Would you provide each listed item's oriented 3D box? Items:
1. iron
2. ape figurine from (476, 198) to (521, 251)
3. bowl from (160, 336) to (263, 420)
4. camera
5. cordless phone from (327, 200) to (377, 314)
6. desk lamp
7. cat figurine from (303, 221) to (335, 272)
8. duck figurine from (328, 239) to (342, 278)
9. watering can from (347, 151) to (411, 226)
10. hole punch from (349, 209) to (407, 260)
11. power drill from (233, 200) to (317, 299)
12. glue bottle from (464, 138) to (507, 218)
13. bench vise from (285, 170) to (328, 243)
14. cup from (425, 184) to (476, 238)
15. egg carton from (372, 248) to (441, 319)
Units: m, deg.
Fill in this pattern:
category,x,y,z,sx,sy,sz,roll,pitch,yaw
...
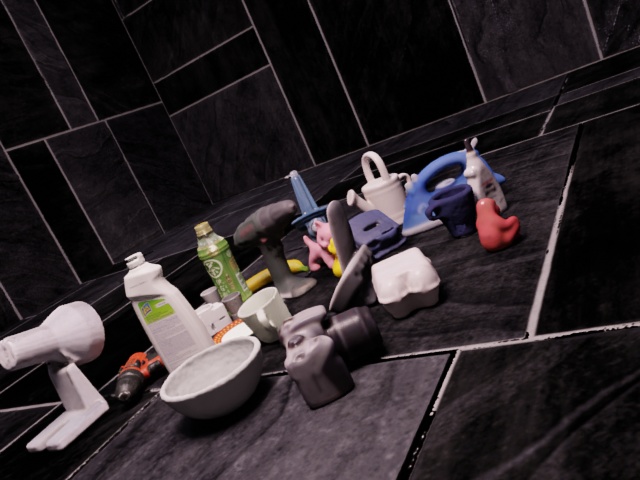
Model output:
category,x,y,z,sx,sy,sz,roll,pitch,yaw
iron,0.280,-0.122,1.306,0.258,0.141,0.118,-26,13,-6
ape figurine,0.307,-0.032,1.016,0.076,0.092,0.077,-31,15,-26
bowl,-0.153,0.221,0.875,0.167,0.075,0.167,-23,13,6
camera,0.017,0.145,0.816,0.137,0.101,0.143,-24,13,0
cordless phone,0.040,0.028,1.047,0.094,0.185,0.148,-20,14,19
desk lamp,-0.482,0.244,1.064,0.117,0.214,0.203,-17,15,28
cat figurine,0.012,0.005,1.337,0.127,0.118,0.067,-11,19,44
duck figurine,0.055,0.029,1.238,0.078,0.086,0.104,-31,15,-28
watering can,0.151,-0.128,1.443,0.173,0.194,0.100,-35,17,-38
hole punch,0.121,-0.015,1.280,0.109,0.091,0.101,-29,14,-19
power drill,-0.091,0.022,1.253,0.228,0.208,0.076,-10,20,47
glue bottle,0.327,-0.127,1.173,0.078,0.173,0.037,-33,16,-32
bench vise,-0.013,-0.078,1.481,0.122,0.220,0.207,-28,14,-17
cup,0.265,-0.048,1.144,0.118,0.095,0.091,-31,15,-27
egg carton,0.143,0.069,0.958,0.107,0.069,0.150,-24,13,4
